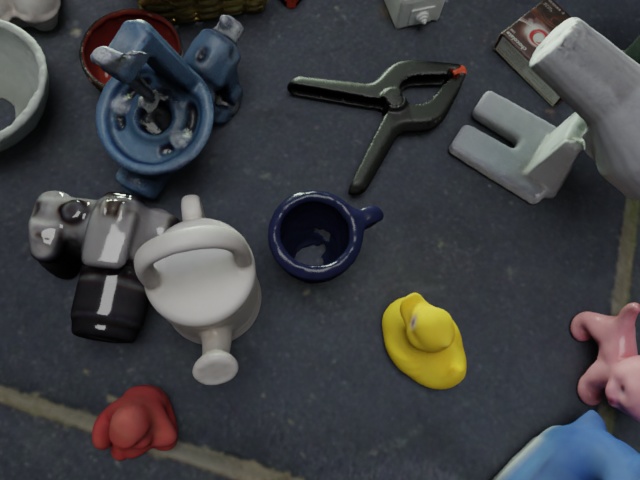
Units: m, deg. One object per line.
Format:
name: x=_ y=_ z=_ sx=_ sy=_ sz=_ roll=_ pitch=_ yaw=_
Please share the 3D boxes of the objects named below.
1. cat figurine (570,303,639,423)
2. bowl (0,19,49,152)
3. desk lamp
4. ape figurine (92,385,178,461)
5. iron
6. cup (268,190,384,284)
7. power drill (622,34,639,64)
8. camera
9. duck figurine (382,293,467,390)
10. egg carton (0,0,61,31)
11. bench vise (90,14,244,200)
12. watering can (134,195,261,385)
cat figurine: x=0.306 y=0.124 z=0.557 sx=0.067 sy=0.118 sz=0.128 roll=1 pitch=71 yaw=-3
bowl: x=-0.373 y=-0.156 z=0.630 sx=0.167 sy=0.075 sz=0.167 roll=1 pitch=71 yaw=-3
desk lamp: x=0.263 y=-0.117 z=0.585 sx=0.203 sy=0.213 sz=0.118 roll=32 pitch=72 yaw=7
ape figurine: x=-0.169 y=0.170 z=0.524 sx=0.077 sy=0.092 sz=0.076 roll=21 pitch=71 yaw=4
iron: x=0.202 y=0.266 z=0.490 sx=0.258 sy=0.141 sz=0.118 roll=-38 pitch=78 yaw=-15
cup: x=0.005 y=0.002 z=0.590 sx=0.118 sy=0.095 sz=0.091 roll=-21 pitch=74 yaw=-10
power drill: x=0.400 y=-0.214 z=0.629 sx=0.075 sy=0.208 sz=0.229 roll=-1 pitch=71 yaw=-4
camera: x=-0.218 y=0.027 z=0.565 sx=0.143 sy=0.101 sz=0.137 roll=7 pitch=71 yaw=-1
duck figurine: x=0.110 y=0.097 z=0.570 sx=0.077 sy=0.086 sz=0.104 roll=-31 pitch=76 yaw=-13
egg carton: x=-0.370 y=-0.318 z=0.687 sx=0.107 sy=0.069 sz=0.150 roll=-16 pitch=73 yaw=-9
bench vise: x=-0.157 y=-0.164 z=0.570 sx=0.121 sy=0.220 sz=0.207 roll=13 pitch=71 yaw=1
watering can: x=-0.103 y=0.039 z=0.519 sx=0.101 sy=0.194 sz=0.172 roll=-32 pitch=76 yaw=-13
